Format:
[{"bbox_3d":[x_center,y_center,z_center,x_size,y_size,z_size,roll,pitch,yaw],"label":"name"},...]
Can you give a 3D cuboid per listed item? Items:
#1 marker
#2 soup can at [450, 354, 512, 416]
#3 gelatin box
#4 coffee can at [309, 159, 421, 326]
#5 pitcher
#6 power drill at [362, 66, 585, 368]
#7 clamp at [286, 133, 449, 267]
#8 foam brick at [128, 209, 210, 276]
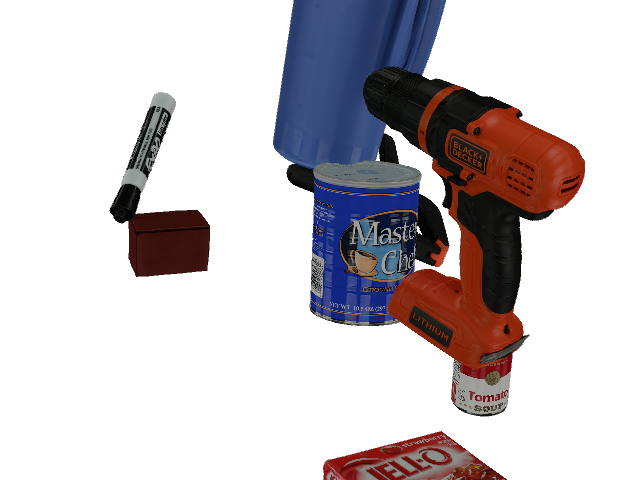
[{"bbox_3d":[-0.135,-0.063,0.814,0.020,0.121,0.020,9,-35,6],"label":"marker"},{"bbox_3d":[0.188,0.144,1.240,0.068,0.102,0.068,1,23,-1],"label":"soup can"},{"bbox_3d":[0.056,0.143,0.603,0.089,0.030,0.073,-6,22,-33],"label":"gelatin box"},{"bbox_3d":[0.042,0.000,1.033,0.103,0.140,0.103,2,15,-1],"label":"coffee can"},{"bbox_3d":[0.034,-0.190,1.055,0.145,0.243,0.149,12,18,-1],"label":"pitcher"},{"bbox_3d":[0.093,-0.017,0.758,0.057,0.188,0.185,-22,40,-33],"label":"power drill"},{"bbox_3d":[0.069,-0.044,1.267,0.164,0.036,0.210,-16,52,-29],"label":"clamp"},{"bbox_3d":[-0.159,0.002,1.117,0.078,0.051,0.053,-5,23,-18],"label":"foam brick"}]
